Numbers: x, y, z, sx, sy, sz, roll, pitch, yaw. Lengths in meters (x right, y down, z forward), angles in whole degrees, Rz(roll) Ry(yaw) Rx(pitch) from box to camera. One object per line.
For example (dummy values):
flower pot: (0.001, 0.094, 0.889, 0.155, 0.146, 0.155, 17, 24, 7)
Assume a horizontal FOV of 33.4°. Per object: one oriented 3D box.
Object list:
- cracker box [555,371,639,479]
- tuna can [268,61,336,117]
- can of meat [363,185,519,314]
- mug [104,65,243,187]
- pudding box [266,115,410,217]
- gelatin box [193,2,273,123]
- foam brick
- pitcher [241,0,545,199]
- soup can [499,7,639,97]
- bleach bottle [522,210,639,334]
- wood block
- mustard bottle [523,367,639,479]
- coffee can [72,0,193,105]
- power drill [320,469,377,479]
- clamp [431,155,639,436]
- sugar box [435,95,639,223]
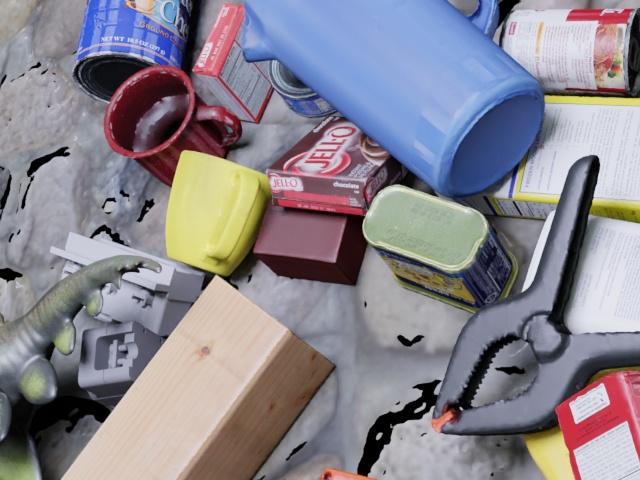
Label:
cracker box: (0.244, 0.183, 0.611, 0.072, 0.164, 0.214, -51, 41, 49)
tuna can: (-0.003, -0.156, 0.965, 0.086, 0.033, 0.086, -10, 63, 21)
can of meat: (0.090, 0.007, 0.814, 0.102, 0.083, 0.057, 20, 76, 31)
mug: (-0.125, -0.100, 0.967, 0.117, 0.081, 0.093, -6, 64, 23)
pudding box: (0.022, -0.063, 0.873, 0.090, 0.039, 0.113, 8, 31, 27)
gelatin box: (-0.072, -0.159, 0.965, 0.030, 0.089, 0.073, 13, 73, 29)
foam brick: (-0.006, 0.001, 0.882, 0.078, 0.051, 0.053, 7, 69, 27)
pitcher: (0.065, -0.149, 0.831, 0.243, 0.144, 0.149, 47, 125, 32)
soup can: (0.200, -0.149, 0.845, 0.102, 0.068, 0.068, 6, 70, 28)
bleach bottle: (0.268, 0.051, 0.723, 0.251, 0.068, 0.102, 14, 77, 27)
wood block: (-0.096, 0.145, 0.834, 0.091, 0.090, 0.206, 34, 84, 34)
mustard bottle: (0.199, 0.184, 0.694, 0.096, 0.058, 0.191, -20, 60, 15)
coffee can: (-0.177, -0.211, 1.031, 0.103, 0.102, 0.140, -5, 65, 23)
power drill: (0.010, 0.254, 0.717, 0.184, 0.057, 0.187, 11, 59, 14)
clamp: (0.153, 0.054, 0.714, 0.210, 0.036, 0.165, -37, 61, 20)
sugar box: (0.185, -0.063, 0.826, 0.176, 0.048, 0.093, 6, 69, 31)
